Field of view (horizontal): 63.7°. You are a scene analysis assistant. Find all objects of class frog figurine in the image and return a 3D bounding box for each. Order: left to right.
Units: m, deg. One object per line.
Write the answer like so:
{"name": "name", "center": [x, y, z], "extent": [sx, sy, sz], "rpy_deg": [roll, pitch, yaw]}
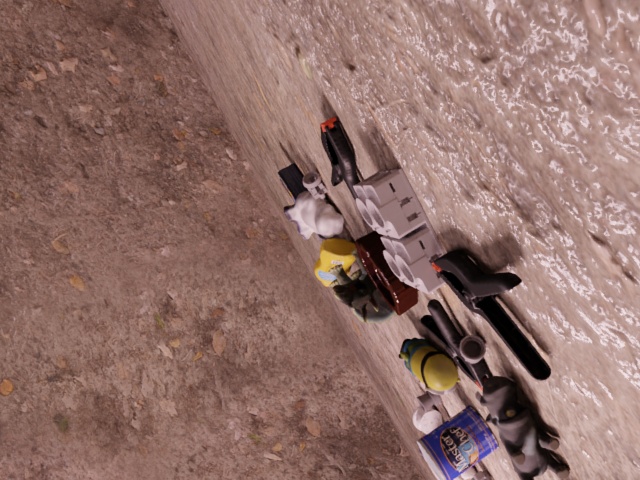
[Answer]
{"name": "frog figurine", "center": [0.004, -0.068, 1.360], "extent": [0.159, 0.124, 0.136], "rpy_deg": [-7, 108, 42]}

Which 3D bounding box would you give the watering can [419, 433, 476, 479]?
{"name": "watering can", "center": [0.363, 0.642, 1.491], "extent": [0.343, 0.104, 0.227], "rpy_deg": [49, 177, -26]}
